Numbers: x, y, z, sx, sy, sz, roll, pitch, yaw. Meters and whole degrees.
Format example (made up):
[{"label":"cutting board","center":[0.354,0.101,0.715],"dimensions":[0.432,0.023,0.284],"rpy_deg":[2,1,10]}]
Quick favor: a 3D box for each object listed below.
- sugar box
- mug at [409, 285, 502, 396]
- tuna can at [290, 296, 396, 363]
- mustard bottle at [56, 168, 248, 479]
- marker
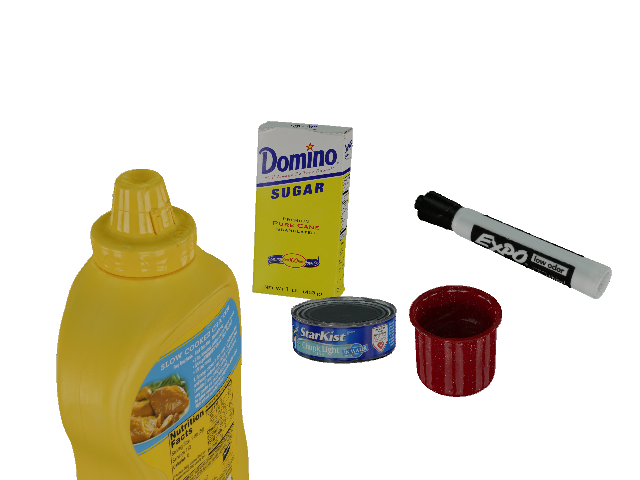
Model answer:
[{"label":"sugar box","center":[-0.019,-0.030,1.096],"dimensions":[0.093,0.176,0.048],"rpy_deg":[5,16,13]},{"label":"mug","center":[0.145,0.099,1.101],"dimensions":[0.093,0.081,0.117],"rpy_deg":[16,39,29]},{"label":"tuna can","center":[0.019,0.072,0.867],"dimensions":[0.086,0.034,0.086],"rpy_deg":[-1,11,0]},{"label":"mustard bottle","center":[-0.069,0.060,0.449],"dimensions":[0.058,0.192,0.096],"rpy_deg":[16,33,25]},{"label":"marker","center":[0.105,0.000,0.604],"dimensions":[0.121,0.020,0.020],"rpy_deg":[26,14,30]}]
